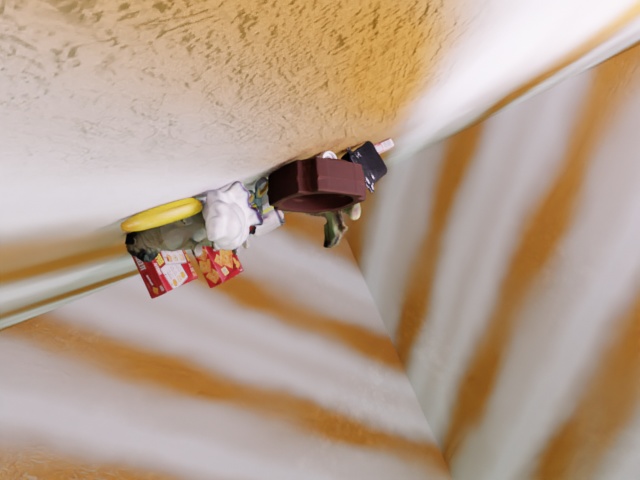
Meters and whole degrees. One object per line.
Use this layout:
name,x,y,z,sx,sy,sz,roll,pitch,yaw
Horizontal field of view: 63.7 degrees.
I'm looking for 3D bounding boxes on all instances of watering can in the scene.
watering can,-0.271,-0.077,2.369,0.225,0.104,0.347,-25,2,-7

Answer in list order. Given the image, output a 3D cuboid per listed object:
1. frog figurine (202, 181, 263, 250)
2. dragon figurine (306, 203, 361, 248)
frog figurine,-0.202,-0.036,1.067,0.123,0.134,0.163,5,32,19
dragon figurine,0.005,-0.090,1.779,0.122,0.245,0.405,-1,-16,-36
